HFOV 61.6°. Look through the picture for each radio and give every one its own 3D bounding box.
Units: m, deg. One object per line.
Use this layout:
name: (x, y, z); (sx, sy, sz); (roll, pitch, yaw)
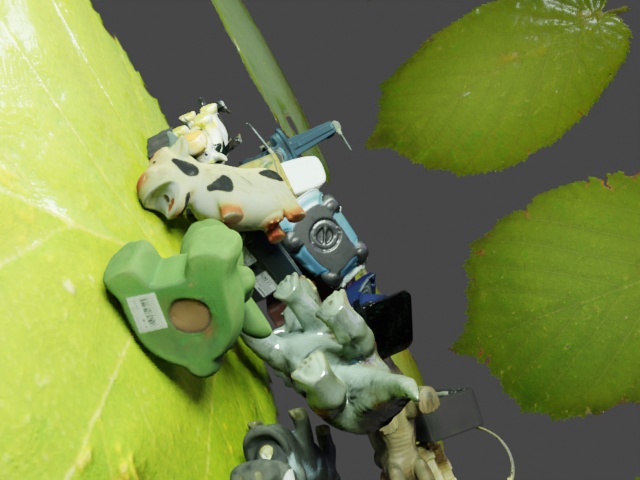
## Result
radio: (0.205, 0.342, 1.060); (0.229, 0.131, 0.073); (142, -64, -65)

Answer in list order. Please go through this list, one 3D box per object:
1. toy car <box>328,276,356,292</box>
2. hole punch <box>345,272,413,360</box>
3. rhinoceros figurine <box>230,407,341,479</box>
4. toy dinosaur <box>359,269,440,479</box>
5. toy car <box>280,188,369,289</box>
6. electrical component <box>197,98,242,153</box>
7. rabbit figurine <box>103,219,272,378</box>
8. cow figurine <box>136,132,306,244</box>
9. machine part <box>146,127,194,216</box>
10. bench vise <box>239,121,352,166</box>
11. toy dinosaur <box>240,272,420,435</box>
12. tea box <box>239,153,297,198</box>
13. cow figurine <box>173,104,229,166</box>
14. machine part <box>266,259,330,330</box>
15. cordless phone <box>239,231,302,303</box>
toy car: (0.032, 0.064, 0.935); (0.089, 0.053, 0.202); (57, 10, -50)
hole punch: (0.072, 0.123, 0.832); (0.092, 0.116, 0.142); (35, -43, 49)
rhinoceros figurine: (-0.036, 0.240, 0.564); (0.190, 0.073, 0.112); (51, 26, -59)
toy dinosaur: (0.117, 0.283, 0.927); (0.198, 0.105, 0.471); (174, -88, -76)
toy car: (-0.002, -0.003, 0.866); (0.161, 0.109, 0.103); (48, -9, -17)
electrical component: (-0.190, -0.221, 1.030); (0.102, 0.045, 0.078); (65, 8, 10)
rabbit figurine: (-0.106, 0.043, 0.537); (0.170, 0.121, 0.159); (-88, 156, -66)
cow figurine: (-0.126, -0.061, 0.654); (0.195, 0.085, 0.127); (-1, 52, -41)
machine part: (-0.181, -0.083, 0.729); (0.084, 0.039, 0.138); (-92, 156, -56)
bench vise: (-0.057, -0.197, 1.159); (0.129, 0.241, 0.223); (61, -7, 3)
toy dinosaur: (0.019, 0.148, 0.613); (0.192, 0.131, 0.405); (48, -9, -27)
tea box: (-0.090, -0.069, 0.937); (0.098, 0.068, 0.169); (64, -12, 13)
cow figurine: (-0.179, -0.143, 0.829); (0.167, 0.068, 0.098); (-97, 165, -61)
machine part: (-0.009, 0.134, 0.929); (0.201, 0.087, 0.201); (57, 12, -28)
cordless phone: (-0.106, -0.011, 0.819); (0.146, 0.089, 0.184); (55, 8, -41)
